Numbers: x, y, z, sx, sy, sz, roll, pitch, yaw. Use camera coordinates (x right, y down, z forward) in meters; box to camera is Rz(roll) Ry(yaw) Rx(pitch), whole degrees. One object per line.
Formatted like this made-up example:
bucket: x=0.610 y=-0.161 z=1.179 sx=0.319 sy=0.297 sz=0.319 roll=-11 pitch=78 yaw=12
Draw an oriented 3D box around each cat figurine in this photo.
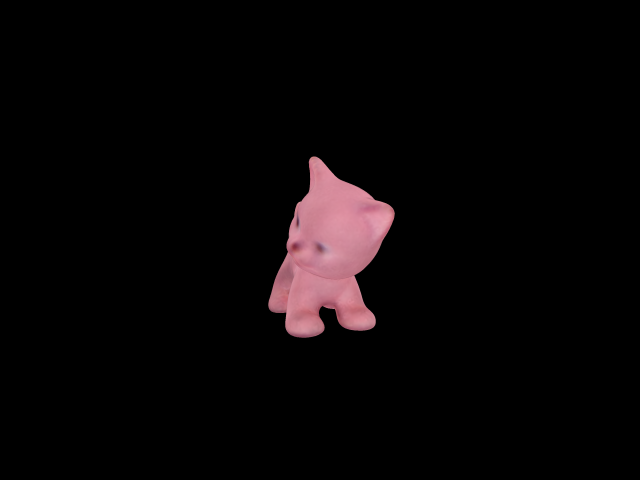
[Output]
cat figurine: x=0.004 y=0.001 z=0.400 sx=0.067 sy=0.118 sz=0.127 roll=-2 pitch=7 yaw=-17
